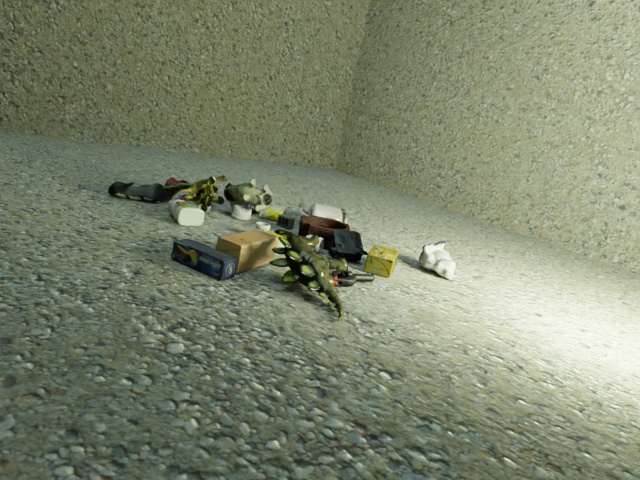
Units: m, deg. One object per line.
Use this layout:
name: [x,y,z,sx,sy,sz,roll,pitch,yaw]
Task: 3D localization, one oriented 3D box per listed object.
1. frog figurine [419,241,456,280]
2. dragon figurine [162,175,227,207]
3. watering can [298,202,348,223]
frog figurine: [0.452,0.093,1.946,0.137,0.121,0.162,11,46,-44]
dragon figurine: [-0.536,-0.199,2.108,0.242,0.121,0.413,2,9,28]
watering can: [0.007,-0.118,2.341,0.224,0.103,0.352,11,14,-10]
